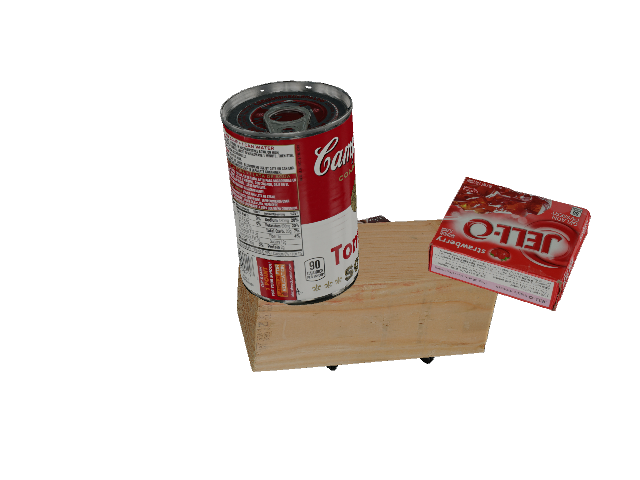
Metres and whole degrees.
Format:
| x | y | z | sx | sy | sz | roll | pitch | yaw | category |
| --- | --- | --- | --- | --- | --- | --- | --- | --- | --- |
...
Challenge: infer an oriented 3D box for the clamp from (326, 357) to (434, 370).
| x | y | z | sx | sy | sz | roll | pitch | yaw | category |
| --- | --- | --- | --- | --- | --- | --- | --- | --- | --- |
| 0.068 | 0.078 | 1.195 | 0.120 | 0.171 | 0.039 | 6 | -43 | -1 | clamp |

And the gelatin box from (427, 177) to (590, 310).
| x | y | z | sx | sy | sz | roll | pitch | yaw | category |
| --- | --- | --- | --- | --- | --- | --- | --- | --- | --- |
| 0.124 | 0.000 | 0.703 | 0.089 | 0.030 | 0.073 | 17 | 47 | 18 | gelatin box |

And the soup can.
| x | y | z | sx | sy | sz | roll | pitch | yaw | category |
| --- | --- | --- | --- | --- | --- | --- | --- | --- | --- |
| -0.015 | -0.025 | 0.567 | 0.068 | 0.102 | 0.068 | -3 | 30 | 2 | soup can |

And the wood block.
| x | y | z | sx | sy | sz | roll | pitch | yaw | category |
| --- | --- | --- | --- | --- | --- | --- | --- | --- | --- |
| 0.037 | 0.045 | 0.923 | 0.206 | 0.090 | 0.091 | -3 | 35 | -13 | wood block |

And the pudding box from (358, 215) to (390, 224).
| x | y | z | sx | sy | sz | roll | pitch | yaw | category |
| --- | --- | --- | --- | --- | --- | --- | --- | --- | --- |
| 0.062 | 0.005 | 1.510 | 0.113 | 0.039 | 0.090 | -15 | 27 | -22 | pudding box |
